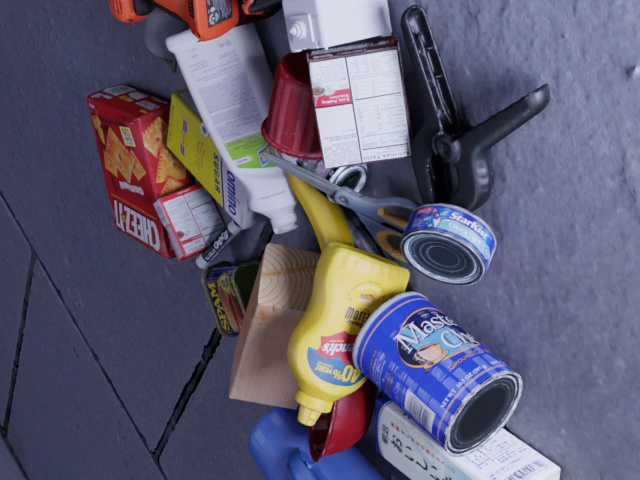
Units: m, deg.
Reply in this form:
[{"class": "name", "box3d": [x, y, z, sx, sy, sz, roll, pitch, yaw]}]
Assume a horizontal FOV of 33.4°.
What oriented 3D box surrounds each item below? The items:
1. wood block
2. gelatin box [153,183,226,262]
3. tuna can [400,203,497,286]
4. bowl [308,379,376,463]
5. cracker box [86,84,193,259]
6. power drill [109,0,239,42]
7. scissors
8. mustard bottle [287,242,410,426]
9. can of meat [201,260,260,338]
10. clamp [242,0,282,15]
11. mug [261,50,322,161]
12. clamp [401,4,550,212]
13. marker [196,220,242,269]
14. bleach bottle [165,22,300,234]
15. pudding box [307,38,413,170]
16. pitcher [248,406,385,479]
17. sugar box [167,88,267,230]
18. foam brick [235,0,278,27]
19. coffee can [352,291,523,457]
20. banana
[{"class": "wood block", "box3d": [-0.045, 0.108, 1.276, 0.206, 0.090, 0.090, 109, 170, -49]}, {"class": "gelatin box", "box3d": [-0.172, -0.025, 1.432, 0.030, 0.073, 0.089, -27, 87, 61]}, {"class": "tuna can", "box3d": [0.119, 0.005, 0.995, 0.086, 0.033, 0.086, 19, 149, 12]}, {"class": "bowl", "box3d": [0.028, 0.178, 1.232, 0.162, 0.055, 0.162, -172, 90, -81]}, {"class": "cracker box", "box3d": [-0.248, -0.098, 1.504, 0.164, 0.072, 0.214, 26, 131, 48]}, {"class": "power drill", "box3d": [-0.169, -0.300, 1.127, 0.188, 0.057, 0.184, 30, 140, 36]}, {"class": "scissors", "box3d": [0.034, -0.029, 1.091, 0.202, 0.016, 0.096, 18, 142, 22]}, {"class": "mustard bottle", "box3d": [0.018, 0.104, 1.117, 0.058, 0.096, 0.192, 31, 101, 60]}, {"class": "can of meat", "box3d": [-0.103, 0.077, 1.410, 0.084, 0.057, 0.102, -7, 104, 56]}, {"class": "clamp", "box3d": [-0.028, -0.295, 1.028, 0.172, 0.039, 0.120, -41, 63, 34]}, {"class": "mug", "box3d": [0.001, -0.135, 1.084, 0.117, 0.093, 0.082, 27, 130, 18]}, {"class": "clamp", "box3d": [0.130, -0.089, 0.954, 0.165, 0.036, 0.210, 36, 140, 39]}, {"class": "marker", "box3d": [-0.123, -0.004, 1.385, 0.121, 0.020, 0.020, -45, 70, 35]}, {"class": "bleach bottle", "box3d": [-0.086, -0.126, 1.218, 0.103, 0.068, 0.251, -15, 100, 25]}, {"class": "pudding box", "box3d": [0.039, -0.129, 1.018, 0.039, 0.090, 0.113, -87, -12, -66]}, {"class": "pitcher", "box3d": [0.011, 0.307, 1.309, 0.243, 0.144, 0.149, 48, 136, 34]}, {"class": "sugar box", "box3d": [-0.126, -0.104, 1.335, 0.176, 0.048, 0.093, 48, 144, 30]}, {"class": "foam brick", "box3d": [-0.065, -0.267, 1.125, 0.078, 0.052, 0.051, -22, 91, 59]}, {"class": "coffee can", "box3d": [0.115, 0.131, 1.059, 0.140, 0.102, 0.103, 40, 141, 37]}, {"class": "banana", "box3d": [0.007, 0.006, 1.174, 0.037, 0.069, 0.198, -24, 70, 48]}]
